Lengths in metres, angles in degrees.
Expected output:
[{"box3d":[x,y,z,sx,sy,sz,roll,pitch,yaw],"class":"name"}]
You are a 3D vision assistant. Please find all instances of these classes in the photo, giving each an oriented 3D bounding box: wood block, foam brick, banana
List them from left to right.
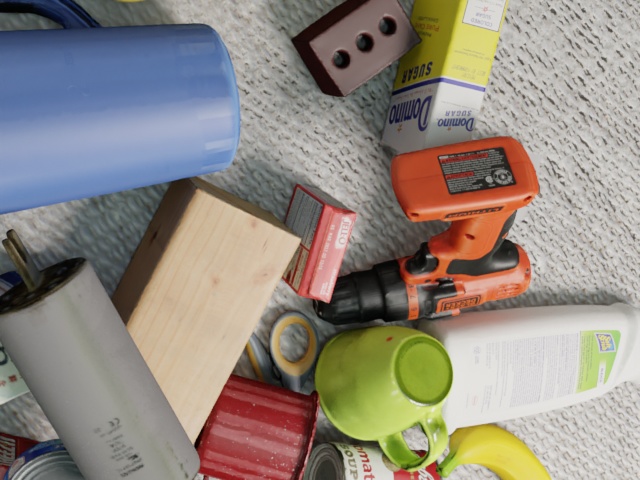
[{"box3d":[-0.110,0.062,0.815,0.090,0.091,0.206,26,95,-21],"class":"wood block"},{"box3d":[0.027,-0.154,0.824,0.078,0.051,0.053,-37,110,-5],"class":"foam brick"},{"box3d":[0.169,0.213,0.958,0.197,0.037,0.069,37,72,-34],"class":"banana"}]

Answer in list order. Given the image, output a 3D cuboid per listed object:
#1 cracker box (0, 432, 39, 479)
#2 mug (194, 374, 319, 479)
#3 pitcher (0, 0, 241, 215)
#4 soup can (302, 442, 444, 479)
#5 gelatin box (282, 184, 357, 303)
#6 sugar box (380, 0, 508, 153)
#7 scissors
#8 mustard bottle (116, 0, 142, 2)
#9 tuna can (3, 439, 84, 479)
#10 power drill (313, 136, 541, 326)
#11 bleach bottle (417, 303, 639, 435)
[{"box3d":[-0.194,0.260,0.848,0.213,0.072,0.164,20,96,-20],"class":"cracker box"},{"box3d":[-0.056,0.164,0.843,0.081,0.093,0.117,17,100,-7],"class":"mug"},{"box3d":[-0.186,-0.096,0.741,0.242,0.145,0.149,-10,118,-19],"class":"pitcher"},{"box3d":[0.044,0.208,0.903,0.102,0.069,0.068,11,100,-29],"class":"soup can"},{"box3d":[-0.005,0.001,0.832,0.030,0.089,0.073,14,99,-20],"class":"gelatin box"},{"box3d":[0.098,-0.149,0.826,0.048,0.093,0.176,12,99,-19],"class":"sugar box"},{"box3d":[-0.016,0.143,0.904,0.096,0.016,0.201,-35,111,-4],"class":"scissors"},{"box3d":[-0.122,-0.220,0.755,0.191,0.058,0.096,-15,89,-13],"class":"mustard bottle"},{"box3d":[-0.190,0.190,0.779,0.086,0.034,0.086,-3,99,-17],"class":"tuna can"},{"box3d":[0.086,0.002,0.829,0.184,0.057,0.188,-12,151,-8],"class":"power drill"},{"box3d":[0.208,0.109,0.942,0.250,0.068,0.102,-2,106,-19],"class":"bleach bottle"}]
